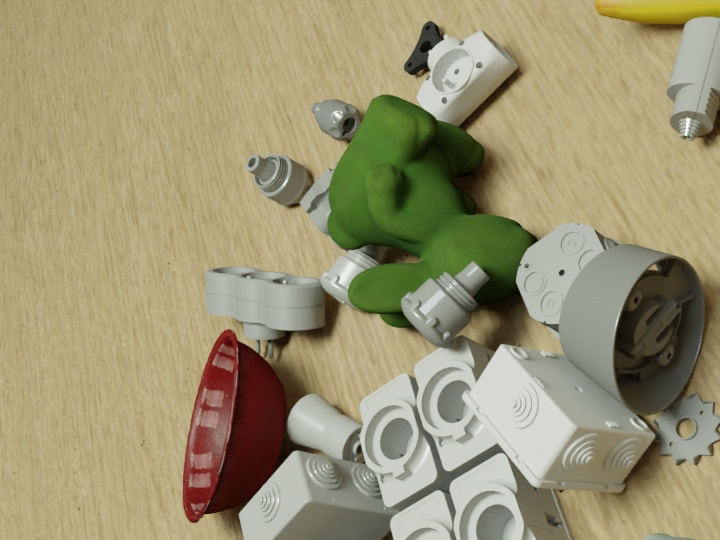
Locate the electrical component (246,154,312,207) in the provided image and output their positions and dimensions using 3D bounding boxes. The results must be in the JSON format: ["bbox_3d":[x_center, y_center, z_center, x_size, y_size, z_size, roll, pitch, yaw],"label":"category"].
[{"bbox_3d":[-0.079,-0.088,1.008,0.043,0.062,0.043,-21,57,35],"label":"electrical component"}]

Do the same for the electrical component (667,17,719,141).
[{"bbox_3d":[0.236,-0.128,0.743,0.043,0.043,0.081,7,75,45],"label":"electrical component"}]

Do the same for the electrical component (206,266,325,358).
[{"bbox_3d":[-0.086,0.041,0.960,0.138,0.052,0.073,9,102,46],"label":"electrical component"}]

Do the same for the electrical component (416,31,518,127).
[{"bbox_3d":[0.082,-0.169,0.908,0.077,0.044,0.079,-44,49,19],"label":"electrical component"}]

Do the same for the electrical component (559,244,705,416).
[{"bbox_3d":[0.176,0.035,0.681,0.064,0.099,0.099,32,93,53],"label":"electrical component"}]

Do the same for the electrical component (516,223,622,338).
[{"bbox_3d":[0.153,0.010,0.747,0.080,0.051,0.080,-21,57,35],"label":"electrical component"}]

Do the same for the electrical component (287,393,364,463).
[{"bbox_3d":[-0.022,0.131,0.861,0.065,0.044,0.044,22,86,42],"label":"electrical component"}]

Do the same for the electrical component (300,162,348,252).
[{"bbox_3d":[-0.010,-0.061,0.934,0.057,0.058,0.078,-50,44,17],"label":"electrical component"}]

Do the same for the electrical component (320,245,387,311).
[{"bbox_3d":[0.000,0.000,0.904,0.048,0.048,0.062,28,83,47],"label":"electrical component"}]

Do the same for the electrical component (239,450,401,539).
[{"bbox_3d":[-0.032,0.183,0.801,0.099,0.100,0.048,-51,39,28],"label":"electrical component"}]

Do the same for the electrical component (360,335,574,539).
[{"bbox_3d":[0.071,0.151,0.749,0.105,0.060,0.186,-36,49,25],"label":"electrical component"}]

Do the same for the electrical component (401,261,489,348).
[{"bbox_3d":[0.063,0.021,0.760,0.062,0.048,0.048,-44,45,1],"label":"electrical component"}]

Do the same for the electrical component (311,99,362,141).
[{"bbox_3d":[-0.026,-0.143,1.006,0.061,0.035,0.035,35,95,50],"label":"electrical component"}]

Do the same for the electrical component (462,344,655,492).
[{"bbox_3d":[0.129,0.094,0.695,0.048,0.100,0.099,-61,41,21],"label":"electrical component"}]
